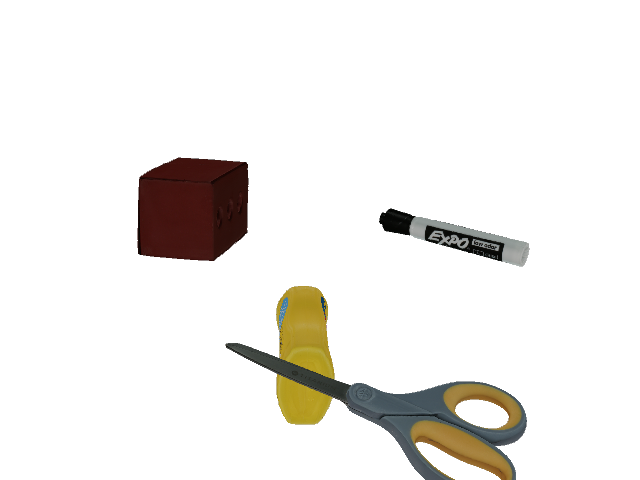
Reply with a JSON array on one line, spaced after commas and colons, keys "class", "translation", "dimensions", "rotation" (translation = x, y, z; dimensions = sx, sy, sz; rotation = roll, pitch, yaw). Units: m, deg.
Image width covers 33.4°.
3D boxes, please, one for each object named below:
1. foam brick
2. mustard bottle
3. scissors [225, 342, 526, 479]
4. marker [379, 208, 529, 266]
[{"class": "foam brick", "translation": [-0.083, -0.022, 0.707], "dimensions": [0.051, 0.053, 0.078], "rotation": [6, 16, 12]}, {"class": "mustard bottle", "translation": [-0.019, 0.103, 1.135], "dimensions": [0.058, 0.096, 0.191], "rotation": [0, 27, -3]}, {"class": "scissors", "translation": [0.044, 0.095, 0.680], "dimensions": [0.202, 0.016, 0.096], "rotation": [32, 45, 26]}, {"class": "marker", "translation": [0.101, -0.004, 0.827], "dimensions": [0.121, 0.020, 0.020], "rotation": [16, 7, 26]}]
